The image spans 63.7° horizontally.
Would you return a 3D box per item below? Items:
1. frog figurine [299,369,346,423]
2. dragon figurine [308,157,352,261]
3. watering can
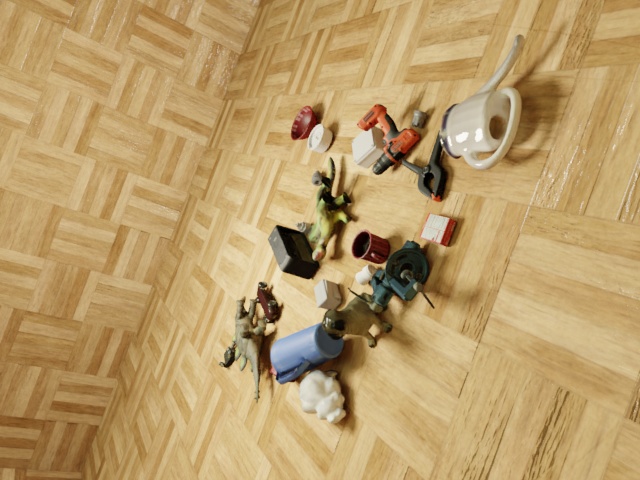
[{"bbox_3d":[0.005,0.456,1.476,0.136,0.121,0.163,-38,27,13],"label":"frog figurine"},{"bbox_3d":[0.006,-0.092,1.837,0.238,0.121,0.421,-55,24,38],"label":"dragon figurine"},{"bbox_3d":[0.419,-0.336,1.312,0.223,0.103,0.351,-6,68,57],"label":"watering can"}]
